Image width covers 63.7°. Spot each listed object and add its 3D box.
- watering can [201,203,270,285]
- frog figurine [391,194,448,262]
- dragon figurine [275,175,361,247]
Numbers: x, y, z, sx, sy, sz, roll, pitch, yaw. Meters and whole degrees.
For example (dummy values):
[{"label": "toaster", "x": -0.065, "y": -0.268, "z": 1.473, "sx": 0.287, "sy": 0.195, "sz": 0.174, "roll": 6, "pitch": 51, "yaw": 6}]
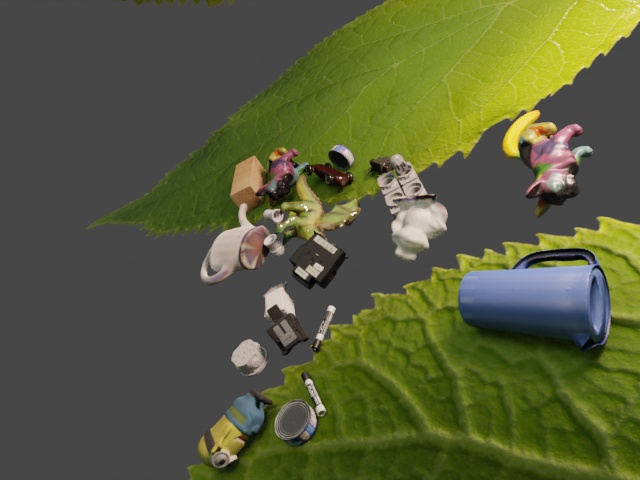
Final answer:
[{"label": "watering can", "x": -0.250, "y": -0.003, "z": 1.622, "sx": 0.223, "sy": 0.102, "sz": 0.355, "roll": -7, "pitch": 44, "yaw": 35}, {"label": "frog figurine", "x": 0.241, "y": -0.026, "z": 1.258, "sx": 0.137, "sy": 0.122, "sz": 0.160, "roll": 1, "pitch": 85, "yaw": 20}, {"label": "dragon figurine", "x": 0.005, "y": -0.077, "z": 1.530, "sx": 0.242, "sy": 0.119, "sz": 0.420, "roll": -2, "pitch": 46, "yaw": 16}]
